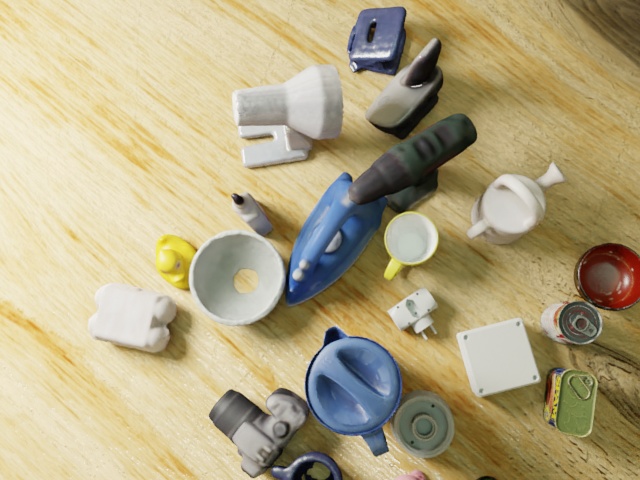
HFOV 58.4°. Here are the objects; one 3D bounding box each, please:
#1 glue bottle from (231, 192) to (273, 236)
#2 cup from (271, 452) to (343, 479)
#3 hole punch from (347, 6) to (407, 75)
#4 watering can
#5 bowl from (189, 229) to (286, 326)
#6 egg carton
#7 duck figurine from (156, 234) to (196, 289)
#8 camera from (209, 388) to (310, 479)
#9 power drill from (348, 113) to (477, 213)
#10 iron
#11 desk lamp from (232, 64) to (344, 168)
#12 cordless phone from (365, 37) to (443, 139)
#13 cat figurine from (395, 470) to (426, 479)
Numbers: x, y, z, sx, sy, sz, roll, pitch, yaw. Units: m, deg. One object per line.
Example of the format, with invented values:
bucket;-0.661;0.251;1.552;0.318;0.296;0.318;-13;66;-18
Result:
glue bottle;-0.124;-0.054;0.974;0.037;0.173;0.078;-37;80;-1
cup;-0.019;0.386;0.941;0.117;0.095;0.092;12;83;7
hole punch;0.103;-0.366;1.043;0.101;0.091;0.109;13;83;7
watering can;0.316;-0.062;0.928;0.101;0.194;0.173;33;86;9
bowl;-0.139;0.068;1.007;0.167;0.075;0.167;-1;82;5
egg carton;-0.332;0.136;1.016;0.150;0.069;0.107;10;83;6
duck figurine;-0.263;0.036;1.017;0.077;0.086;0.104;-28;80;0
camera;-0.109;0.303;0.957;0.136;0.101;0.143;37;86;9
power drill;0.147;-0.111;0.942;0.229;0.208;0.075;-36;80;-1
iron;0.009;0.003;0.971;0.118;0.141;0.258;33;86;9
desk lamp;-0.057;-0.205;0.970;0.203;0.213;0.118;-10;81;3
cordless phone;0.147;-0.263;0.976;0.094;0.185;0.147;37;86;9
cat figurine;0.154;0.422;0.910;0.067;0.118;0.128;-36;80;-1
